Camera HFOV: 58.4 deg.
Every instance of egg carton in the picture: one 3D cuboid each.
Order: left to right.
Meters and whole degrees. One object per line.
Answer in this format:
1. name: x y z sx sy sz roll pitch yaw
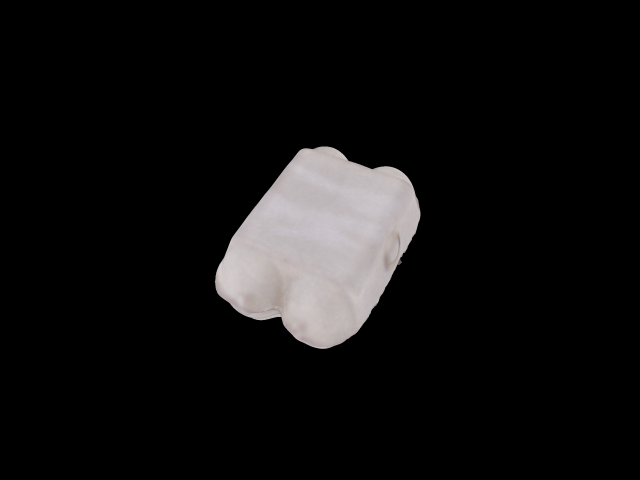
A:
1. egg carton: 0.004 0.001 0.400 0.107 0.069 0.150 21 54 16
